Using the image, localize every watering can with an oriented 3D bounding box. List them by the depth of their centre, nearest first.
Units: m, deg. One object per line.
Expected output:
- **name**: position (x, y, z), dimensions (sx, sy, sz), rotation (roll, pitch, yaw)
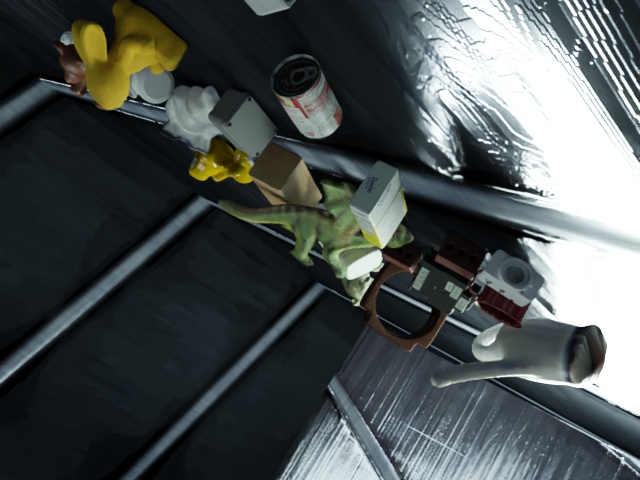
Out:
- **watering can**: position (0.370, 0.209, 0.923), dimensions (0.224, 0.103, 0.350), rotation (0, -168, 45)

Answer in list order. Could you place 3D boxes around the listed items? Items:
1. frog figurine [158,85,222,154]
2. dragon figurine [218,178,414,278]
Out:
- **frog figurine**: position (-0.249, -0.273, 1.070), dimensions (0.137, 0.125, 0.156), rotation (42, 134, 1)
- **dragon figurine**: position (0.003, -0.054, 1.076), dimensions (0.409, 0.125, 0.238), rotation (22, 138, -13)
